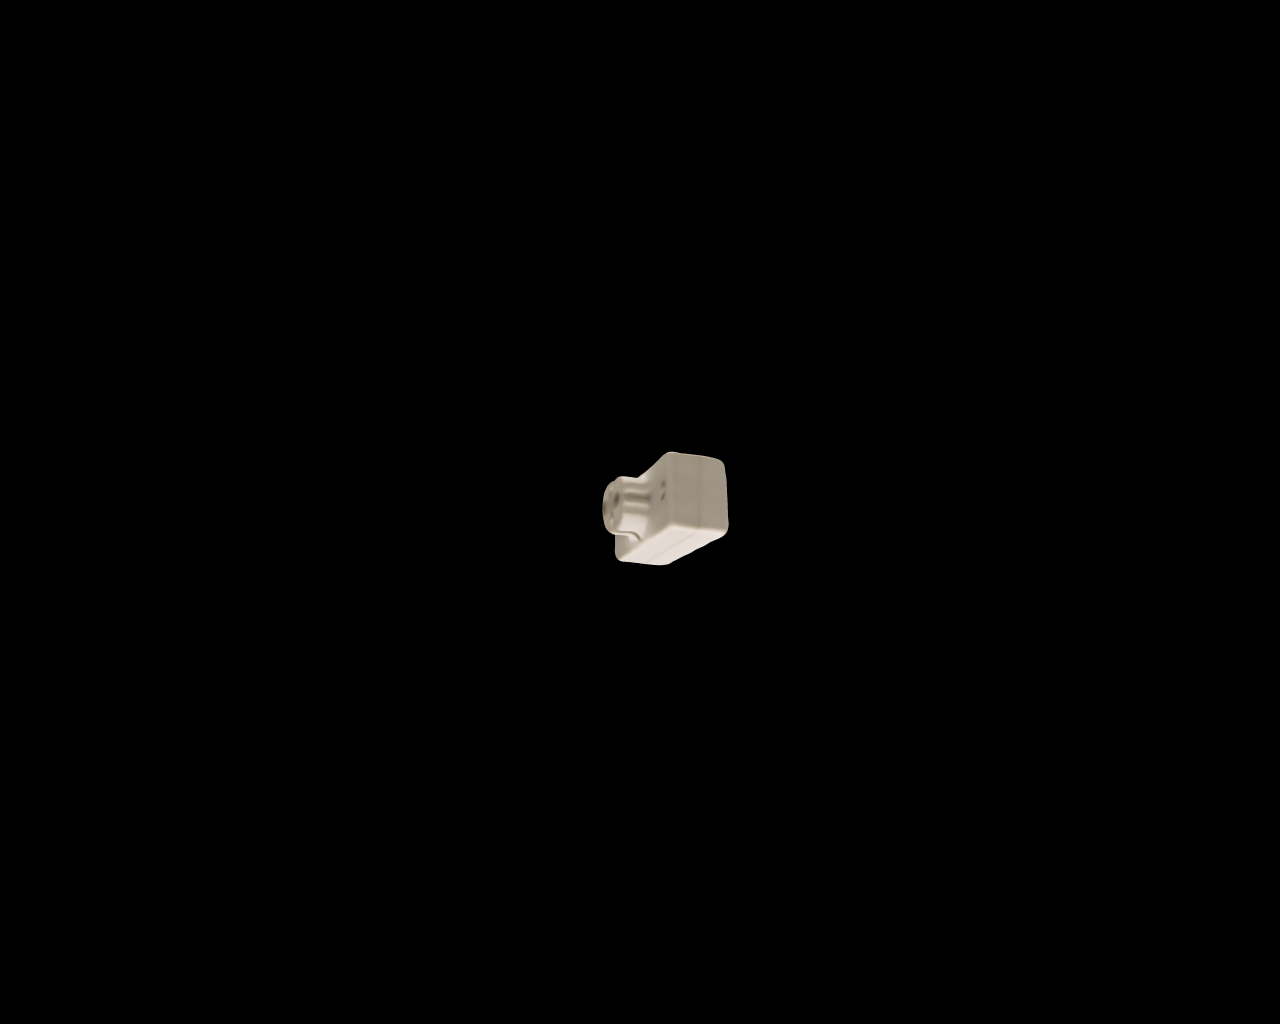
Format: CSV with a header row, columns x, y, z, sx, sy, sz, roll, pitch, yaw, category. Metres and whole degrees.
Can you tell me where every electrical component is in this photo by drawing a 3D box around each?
x,y,z,sx,sy,sz,roll,pitch,yaw,category
0.001,-0.003,0.650,0.076,0.047,0.083,8,-20,-22,electrical component
